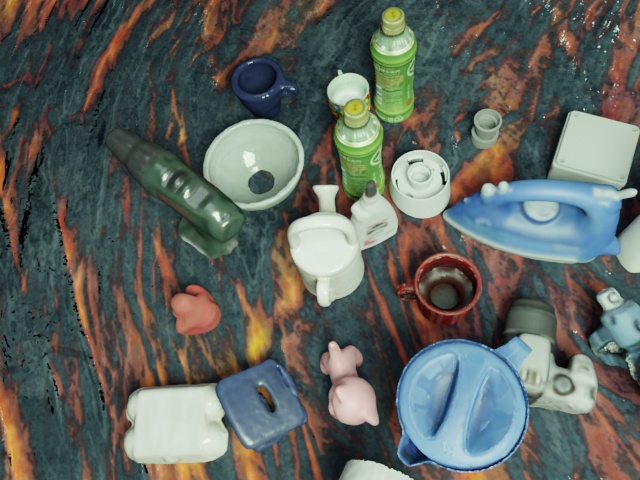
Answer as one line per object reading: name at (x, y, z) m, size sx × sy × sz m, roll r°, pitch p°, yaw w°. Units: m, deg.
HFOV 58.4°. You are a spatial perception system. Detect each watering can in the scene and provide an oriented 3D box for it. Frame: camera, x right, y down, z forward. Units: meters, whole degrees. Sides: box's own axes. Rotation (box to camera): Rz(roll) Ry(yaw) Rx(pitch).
watering can at (0.005, 0.003, 0.822) m, size 0.101 × 0.194 × 0.172 m, roll -21°, pitch 66°, yaw -2°

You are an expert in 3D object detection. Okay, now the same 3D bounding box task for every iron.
iron at (0.314, -0.049, 0.835) m, size 0.258 × 0.141 × 0.118 m, roll 6°, pitch 68°, yaw 10°

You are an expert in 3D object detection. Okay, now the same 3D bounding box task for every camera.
camera at (0.298, 0.152, 0.772) m, size 0.143 × 0.101 × 0.137 m, roll 11°, pitch 69°, yaw 12°

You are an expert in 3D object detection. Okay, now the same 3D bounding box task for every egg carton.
egg carton at (-0.201, 0.259, 0.807) m, size 0.150 × 0.069 × 0.107 m, roll -6°, pitch 66°, yaw 5°

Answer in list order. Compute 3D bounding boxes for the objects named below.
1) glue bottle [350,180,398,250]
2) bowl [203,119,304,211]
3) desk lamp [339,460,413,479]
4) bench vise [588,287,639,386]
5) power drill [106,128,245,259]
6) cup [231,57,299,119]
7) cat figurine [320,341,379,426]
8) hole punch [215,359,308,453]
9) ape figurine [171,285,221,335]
glue bottle at (0.076, -0.042, 0.844) m, size 0.078 × 0.173 × 0.037 m, roll -29°, pitch 66°, yaw -5°
bowl at (-0.104, -0.114, 0.952) m, size 0.167 × 0.075 × 0.167 m, roll -3°, pitch 67°, yaw 6°
desk lamp at (0.051, 0.364, 0.651) m, size 0.117 × 0.214 × 0.203 m, roll 21°, pitch 71°, yaw 16°
bench vise at (0.420, 0.146, 0.694) m, size 0.207 × 0.220 × 0.121 m, roll 35°, pitch 75°, yaw 20°
power drill at (-0.203, -0.058, 0.867) m, size 0.229 × 0.209 × 0.076 m, roll 32°, pitch 74°, yaw 19°
cup at (-0.087, -0.253, 0.999) m, size 0.117 × 0.095 × 0.092 m, roll 13°, pitch 69°, yaw 12°
cat figurine at (0.037, 0.198, 0.777) m, size 0.067 × 0.118 × 0.127 m, roll -19°, pitch 66°, yaw -1°
hole punch at (-0.079, 0.225, 0.794) m, size 0.101 × 0.091 × 0.108 m, roll -31°, pitch 67°, yaw -6°
ape figurine at (-0.194, 0.103, 0.860) m, size 0.076 × 0.092 × 0.078 m, roll 26°, pitch 73°, yaw 17°
